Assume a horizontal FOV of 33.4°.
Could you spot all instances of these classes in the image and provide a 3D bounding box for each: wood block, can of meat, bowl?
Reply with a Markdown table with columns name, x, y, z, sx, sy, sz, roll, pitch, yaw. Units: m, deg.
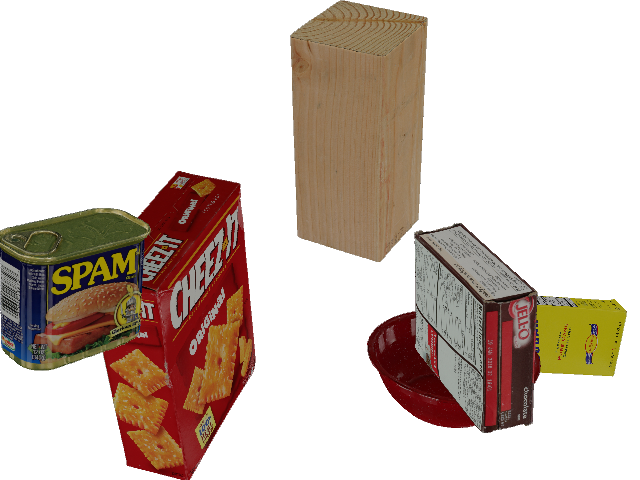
| name | x | y | z | sx | sy | sz | roll | pitch | yaw |
| --- | --- | --- | --- | --- | --- | --- | --- | --- | --- |
| wood block | 0.035 | -0.097 | 0.960 | 0.091 | 0.206 | 0.090 | 17 | 39 | 25 |
| can of meat | -0.168 | 0.032 | 0.725 | 0.058 | 0.084 | 0.101 | 24 | 28 | 37 |
| bowl | 0.123 | 0.128 | 1.005 | 0.162 | 0.055 | 0.162 | 3 | 26 | -1 |

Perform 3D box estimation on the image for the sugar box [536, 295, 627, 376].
| name | x | y | z | sx | sy | sz | roll | pitch | yaw |
| --- | --- | --- | --- | --- | --- | --- | --- | --- | --- |
| sugar box | 0.285 | 0.118 | 1.333 | 0.176 | 0.093 | 0.048 | 2 | 18 | -10 |

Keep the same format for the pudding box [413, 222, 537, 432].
| name | x | y | z | sx | sy | sz | roll | pitch | yaw |
| --- | --- | --- | --- | --- | --- | --- | --- | --- | --- |
| pudding box | 0.094 | 0.051 | 0.663 | 0.039 | 0.090 | 0.114 | -9 | 25 | -16 |

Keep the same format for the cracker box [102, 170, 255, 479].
| name | x | y | z | sx | sy | sz | roll | pitch | yaw |
| --- | --- | --- | --- | --- | --- | --- | --- | --- | --- |
| cracker box | -0.119 | 0.074 | 0.930 | 0.072 | 0.214 | 0.164 | 10 | 38 | 16 |
